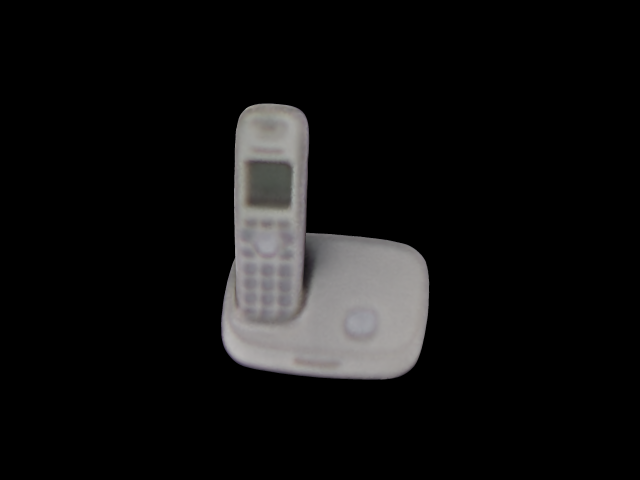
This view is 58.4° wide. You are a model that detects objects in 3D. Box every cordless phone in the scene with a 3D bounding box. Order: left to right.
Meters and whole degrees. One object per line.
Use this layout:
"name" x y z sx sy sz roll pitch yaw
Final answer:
"cordless phone" 0.004 0.001 0.400 0.147 0.185 0.094 3 22 7
